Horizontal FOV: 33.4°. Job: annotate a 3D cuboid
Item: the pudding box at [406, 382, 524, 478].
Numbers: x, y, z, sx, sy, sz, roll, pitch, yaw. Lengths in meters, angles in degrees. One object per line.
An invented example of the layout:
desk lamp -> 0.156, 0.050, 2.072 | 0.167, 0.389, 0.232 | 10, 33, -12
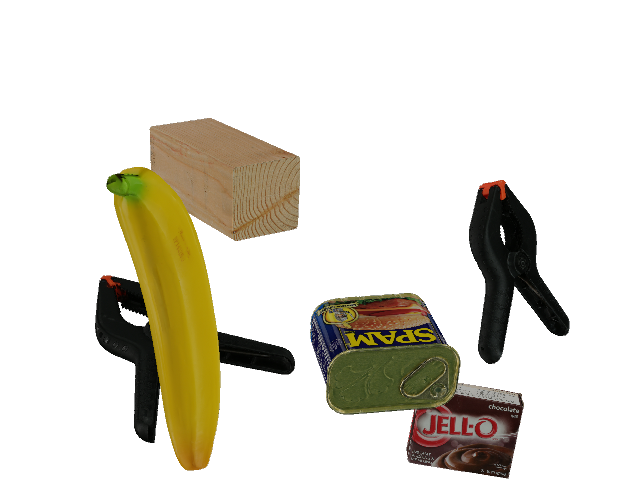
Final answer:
pudding box -> 0.155, 0.201, 1.151 | 0.113, 0.090, 0.039 | 8, 21, 1

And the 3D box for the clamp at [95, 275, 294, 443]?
clamp -> -0.136, 0.092, 0.992 | 0.164, 0.036, 0.210 | -17, 40, -30

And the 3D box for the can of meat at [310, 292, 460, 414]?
can of meat -> 0.047, 0.085, 0.827 | 0.102, 0.057, 0.084 | -3, 27, -11

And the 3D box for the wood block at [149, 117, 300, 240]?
wood block -> -0.119, -0.078, 1.284 | 0.090, 0.090, 0.206 | -12, 25, -33

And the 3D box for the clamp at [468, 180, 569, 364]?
clamp -> 0.175, 0.032, 1.018 | 0.039, 0.171, 0.120 | -16, 7, 46

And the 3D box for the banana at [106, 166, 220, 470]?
banana -> -0.085, 0.035, 0.590 | 0.037, 0.198, 0.069 | 1, 33, 19
